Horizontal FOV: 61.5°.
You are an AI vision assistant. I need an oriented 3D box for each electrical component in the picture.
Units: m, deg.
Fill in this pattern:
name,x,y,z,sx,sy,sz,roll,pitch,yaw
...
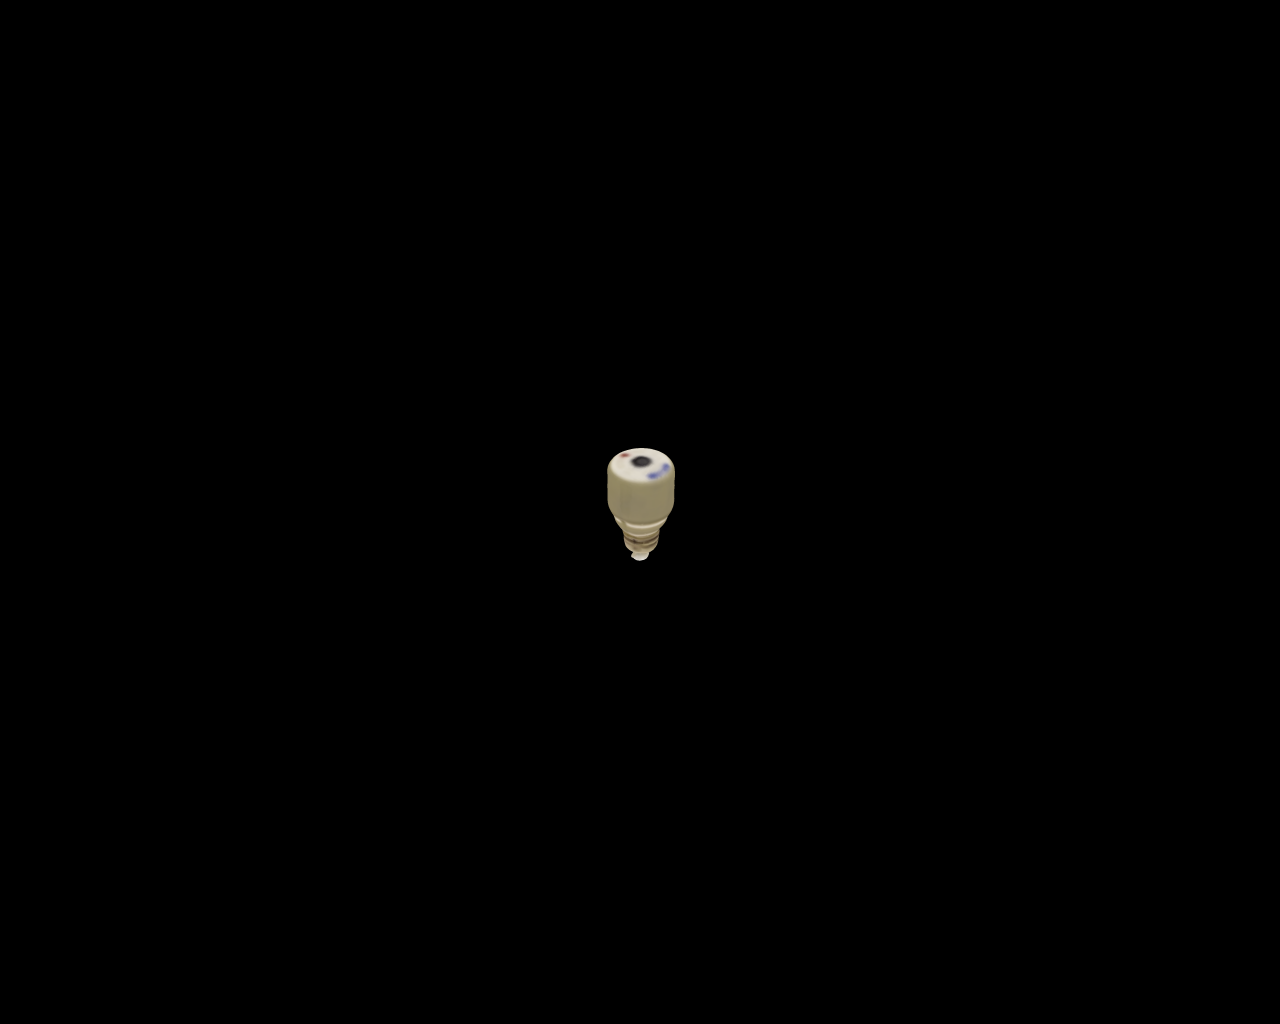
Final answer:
name,x,y,z,sx,sy,sz,roll,pitch,yaw
electrical component,0.001,-0.003,0.650,0.040,0.078,0.040,0,36,0
